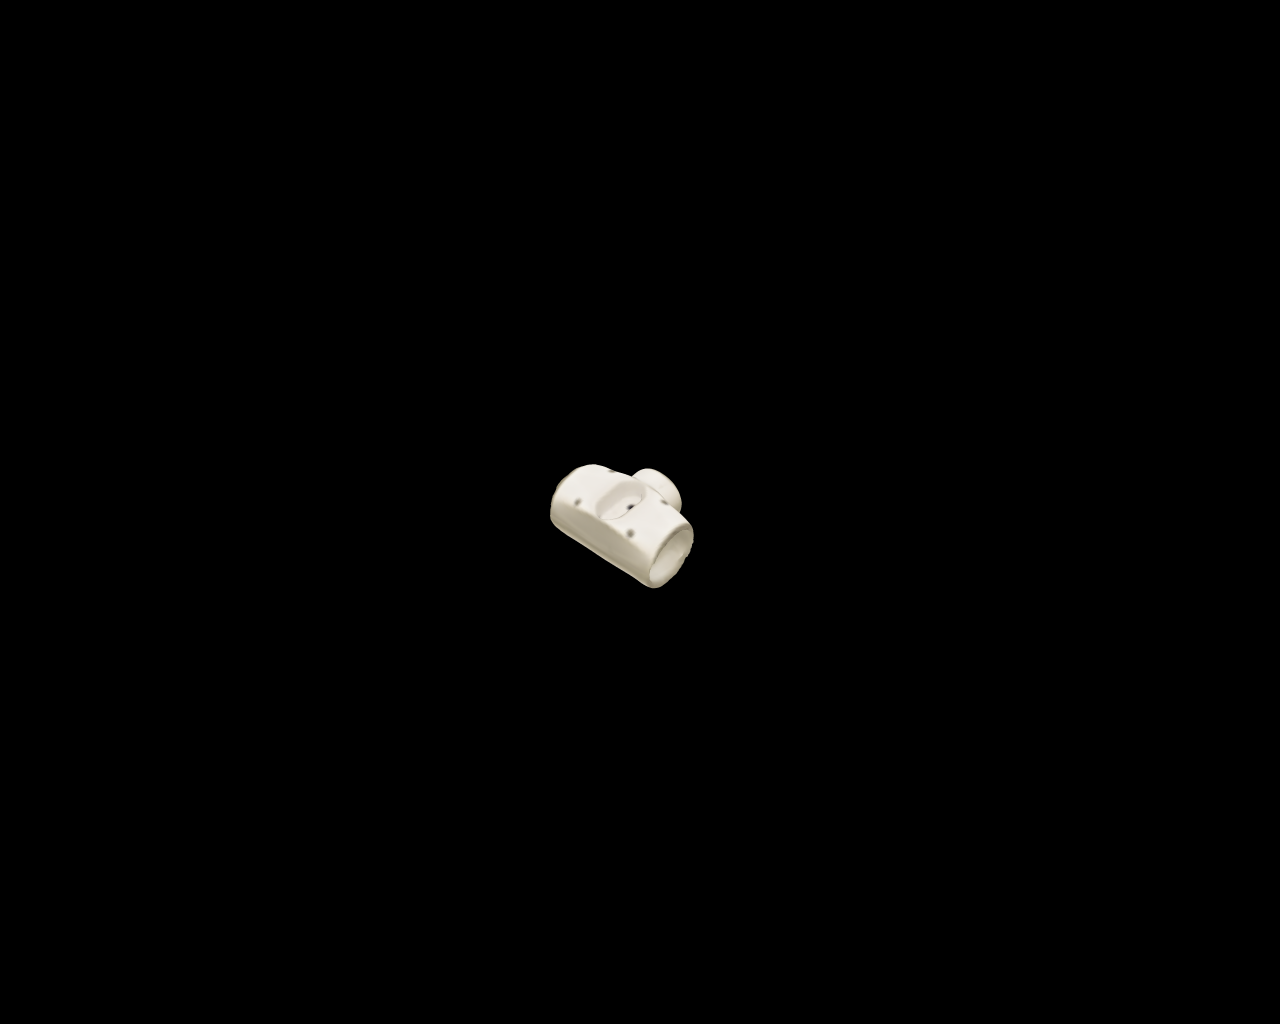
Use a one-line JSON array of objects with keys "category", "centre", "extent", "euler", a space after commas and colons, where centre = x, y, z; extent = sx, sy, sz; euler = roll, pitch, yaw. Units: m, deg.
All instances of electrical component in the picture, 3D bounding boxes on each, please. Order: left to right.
[{"category": "electrical component", "centre": [0.001, -0.003, 0.650], "extent": [0.077, 0.043, 0.079], "euler": [32, 54, 27]}]
